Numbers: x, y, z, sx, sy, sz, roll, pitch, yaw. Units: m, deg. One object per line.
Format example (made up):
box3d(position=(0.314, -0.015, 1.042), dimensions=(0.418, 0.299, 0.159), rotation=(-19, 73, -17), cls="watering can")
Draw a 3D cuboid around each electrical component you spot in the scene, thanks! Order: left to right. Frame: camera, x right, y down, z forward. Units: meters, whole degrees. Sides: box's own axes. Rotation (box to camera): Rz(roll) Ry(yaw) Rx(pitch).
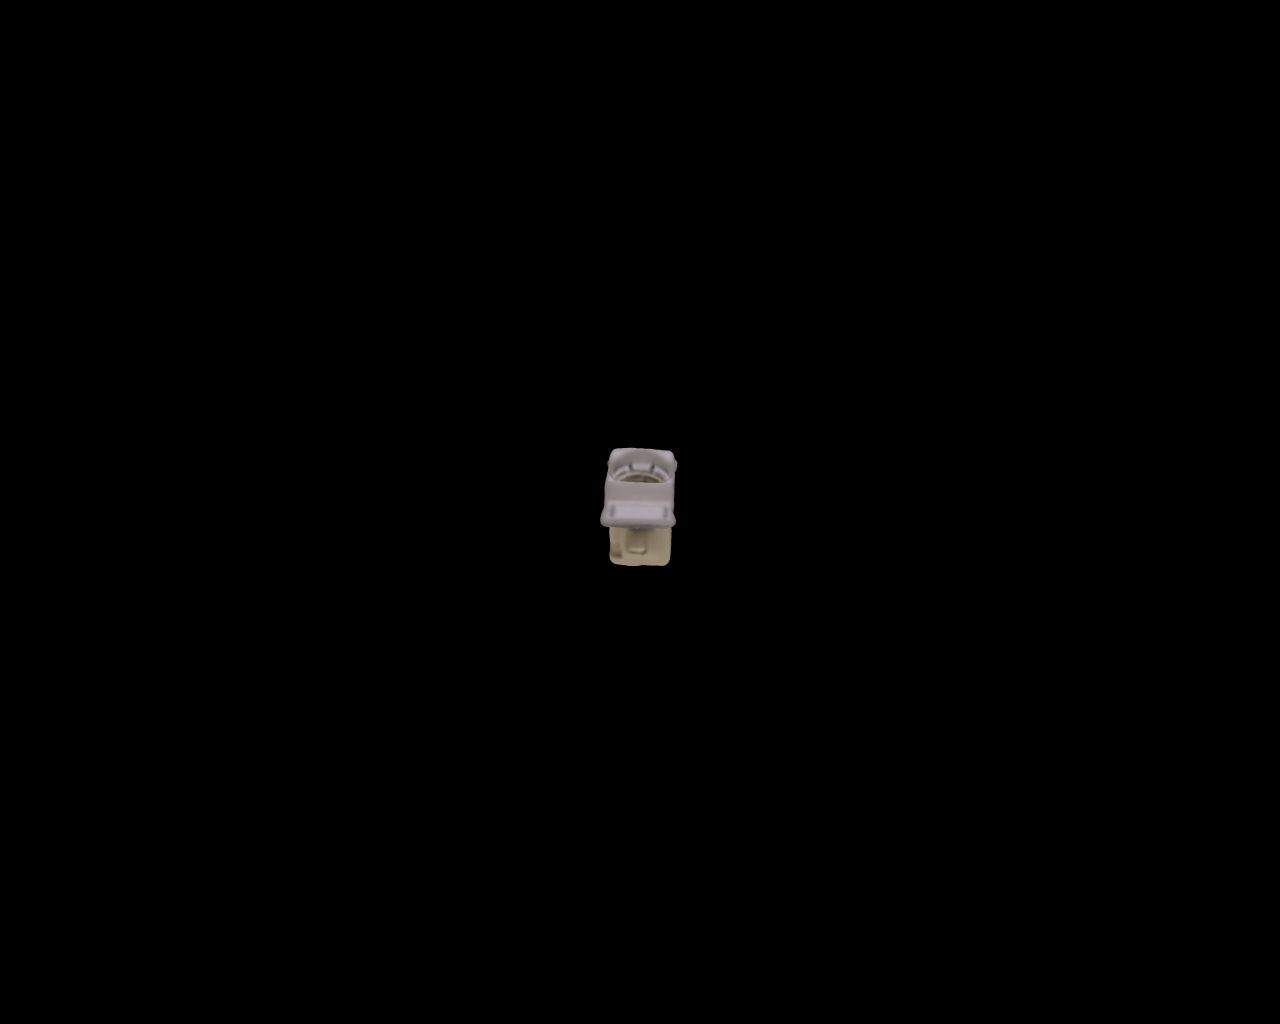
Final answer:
box3d(position=(0.001, -0.003, 0.650), dimensions=(0.042, 0.063, 0.081), rotation=(2, 31, 3), cls="electrical component")
